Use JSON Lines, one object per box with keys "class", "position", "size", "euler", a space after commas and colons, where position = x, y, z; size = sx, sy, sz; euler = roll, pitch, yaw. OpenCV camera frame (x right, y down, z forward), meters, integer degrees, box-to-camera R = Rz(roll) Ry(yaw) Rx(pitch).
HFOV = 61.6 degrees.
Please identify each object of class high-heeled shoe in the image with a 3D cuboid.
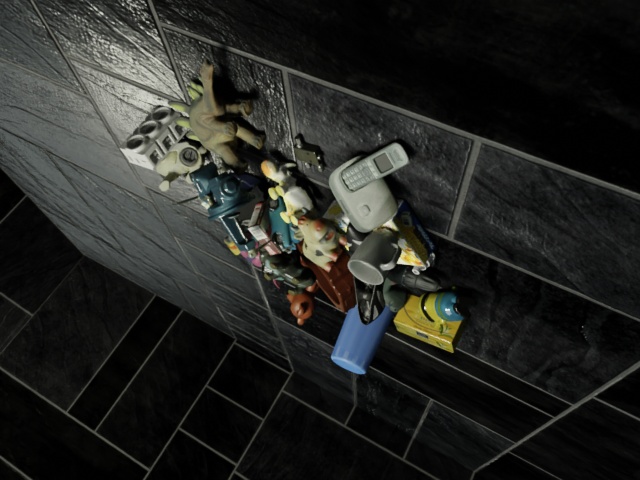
{"class": "high-heeled shoe", "position": [0.089, 0.081, 1.207], "size": [0.086, 0.145, 0.248], "euler": [10, 151, 40]}

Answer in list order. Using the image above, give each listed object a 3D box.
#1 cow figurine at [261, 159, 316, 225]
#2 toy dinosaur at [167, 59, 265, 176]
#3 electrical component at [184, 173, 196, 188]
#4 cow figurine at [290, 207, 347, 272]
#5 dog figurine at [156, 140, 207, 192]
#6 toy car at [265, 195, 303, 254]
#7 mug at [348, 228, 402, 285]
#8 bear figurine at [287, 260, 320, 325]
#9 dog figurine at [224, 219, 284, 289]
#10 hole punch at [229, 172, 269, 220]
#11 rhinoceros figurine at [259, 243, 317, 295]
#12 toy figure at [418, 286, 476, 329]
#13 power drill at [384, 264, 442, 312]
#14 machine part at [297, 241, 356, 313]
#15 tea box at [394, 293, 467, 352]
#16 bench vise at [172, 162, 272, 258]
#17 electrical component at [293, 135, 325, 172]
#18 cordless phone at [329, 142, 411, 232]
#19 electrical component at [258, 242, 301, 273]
{"class": "cow figurine", "position": [-0.068, -0.126, 1.259], "size": [0.068, 0.098, 0.167], "euler": [7, 128, 55]}
{"class": "toy dinosaur", "position": [-0.228, -0.244, 1.209], "size": [0.199, 0.105, 0.471], "euler": [34, 160, 13]}
{"class": "electrical component", "position": [-0.324, -0.161, 1.543], "size": [0.075, 0.048, 0.119], "euler": [2, 140, 51]}
{"class": "cow figurine", "position": [-0.003, -0.004, 1.243], "size": [0.127, 0.085, 0.195], "euler": [28, 163, 4]}
{"class": "dog figurine", "position": [-0.379, -0.222, 1.469], "size": [0.191, 0.172, 0.121], "euler": [-109, 4, -71]}
{"class": "toy car", "position": [-0.071, -0.053, 1.347], "size": [0.103, 0.161, 0.109], "euler": [-13, 165, 12]}
{"class": "mug", "position": [0.123, 0.026, 1.110], "size": [0.080, 0.107, 0.110], "euler": [43, 149, -22]}
{"class": "bear figurine", "position": [-0.049, 0.140, 1.598], "size": [0.132, 0.196, 0.120], "euler": [28, 159, 15]}
{"class": "dog figurine", "position": [-0.174, 0.047, 1.652], "size": [0.219, 0.108, 0.192], "euler": [50, 158, -21]}
{"class": "hole punch", "position": [-0.189, -0.121, 1.429], "size": [0.116, 0.092, 0.142], "euler": [-6, 144, 9]}
{"class": "rhinoceros figurine", "position": [-0.094, 0.062, 1.442], "size": [0.190, 0.112, 0.073], "euler": [37, 141, 18]}
{"class": "toy figure", "position": [0.313, 0.162, 1.341], "size": [0.089, 0.082, 0.180], "euler": [53, 163, 0]}
{"class": "power drill", "position": [0.194, 0.110, 1.386], "size": [0.232, 0.086, 0.207], "euler": [26, 159, 18]}
{"class": "machine part", "position": [0.034, 0.080, 1.436], "size": [0.202, 0.087, 0.200], "euler": [47, 167, 27]}
{"class": "tea box", "position": [0.298, 0.222, 1.451], "size": [0.170, 0.098, 0.068], "euler": [16, 152, 30]}
{"class": "bench vise", "position": [-0.219, -0.065, 1.265], "size": [0.224, 0.129, 0.240], "euler": [-10, 111, 53]}
{"class": "electrical component", "position": [-0.023, -0.185, 1.155], "size": [0.063, 0.021, 0.093], "euler": [18, 152, 29]}
{"class": "cordless phone", "position": [0.120, -0.107, 1.049], "size": [0.184, 0.089, 0.146], "euler": [-23, 101, 45]}
{"class": "electrical component", "position": [-0.116, 0.023, 1.533], "size": [0.115, 0.134, 0.058], "euler": [-7, 179, 9]}
